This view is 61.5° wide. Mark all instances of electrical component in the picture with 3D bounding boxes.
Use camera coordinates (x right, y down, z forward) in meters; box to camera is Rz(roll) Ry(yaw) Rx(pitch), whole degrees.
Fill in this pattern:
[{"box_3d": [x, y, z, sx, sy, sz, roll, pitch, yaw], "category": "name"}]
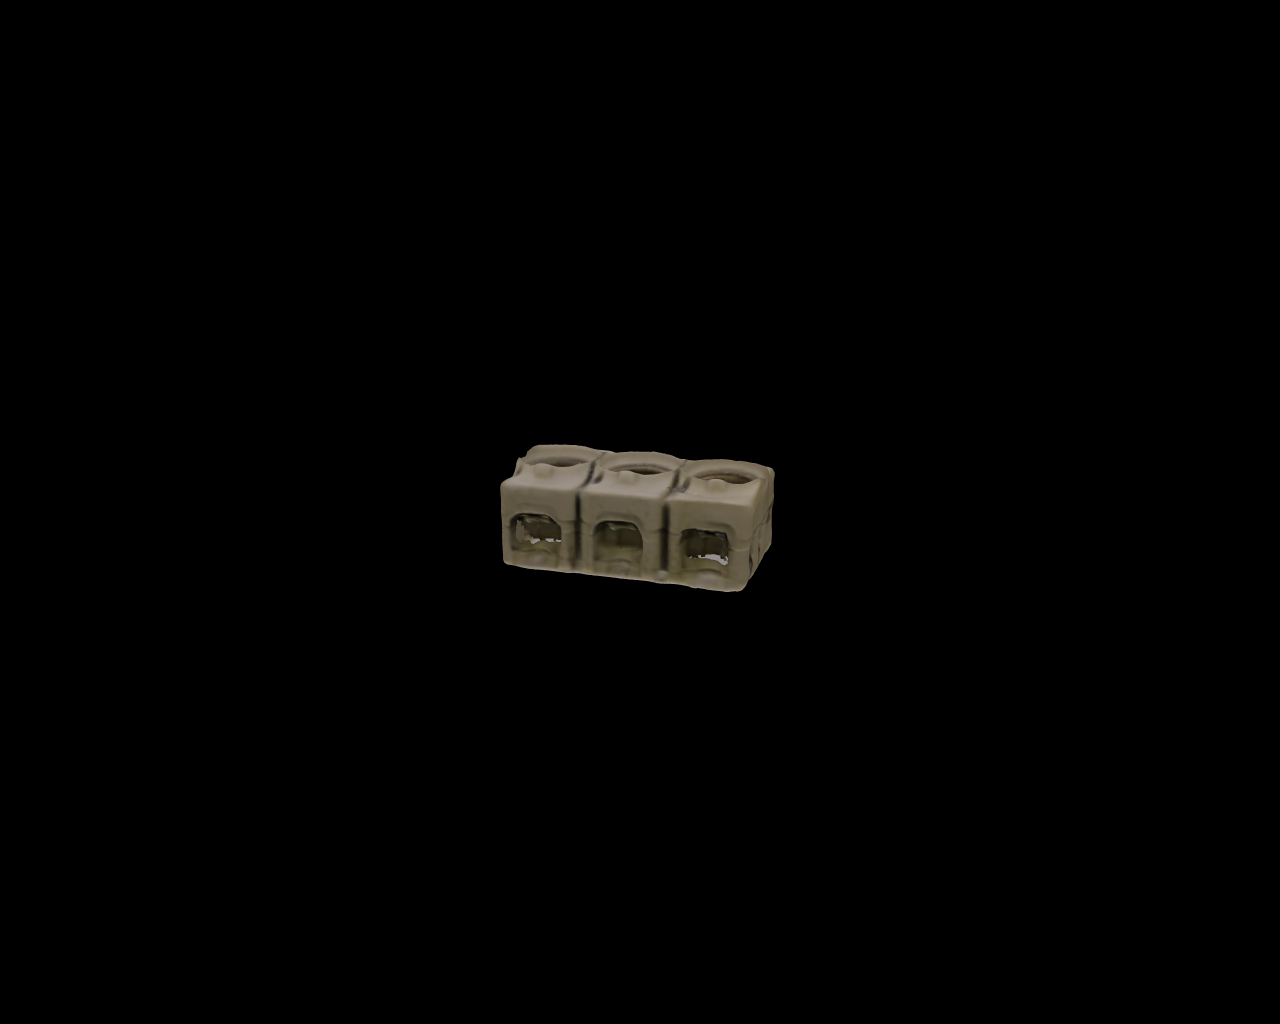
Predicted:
[{"box_3d": [0.001, -0.003, 0.650, 0.150, 0.061, 0.090, 6, 20, 16], "category": "electrical component"}]
